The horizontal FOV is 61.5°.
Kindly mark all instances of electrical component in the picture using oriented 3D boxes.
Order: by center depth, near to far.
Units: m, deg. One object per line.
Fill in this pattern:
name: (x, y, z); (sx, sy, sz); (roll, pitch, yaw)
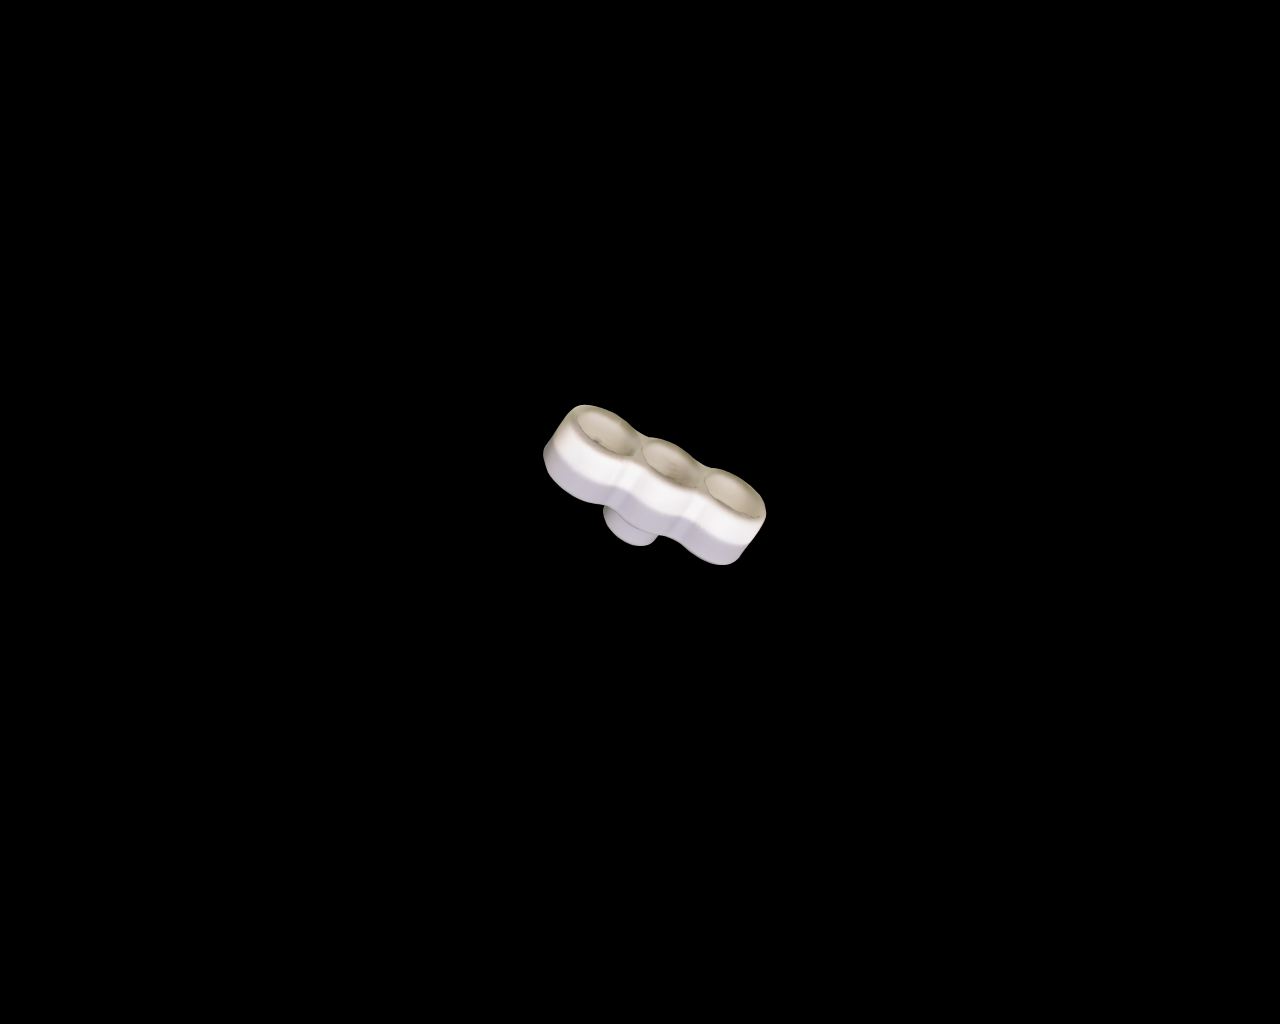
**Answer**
electrical component: (0.001, -0.003, 0.650); (0.138, 0.073, 0.052); (26, 30, -17)
